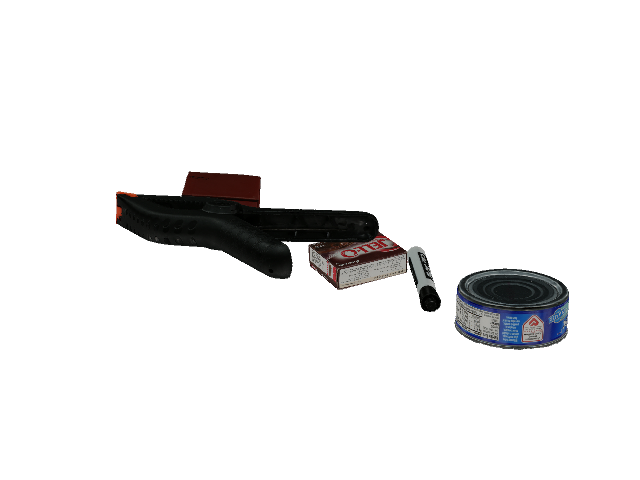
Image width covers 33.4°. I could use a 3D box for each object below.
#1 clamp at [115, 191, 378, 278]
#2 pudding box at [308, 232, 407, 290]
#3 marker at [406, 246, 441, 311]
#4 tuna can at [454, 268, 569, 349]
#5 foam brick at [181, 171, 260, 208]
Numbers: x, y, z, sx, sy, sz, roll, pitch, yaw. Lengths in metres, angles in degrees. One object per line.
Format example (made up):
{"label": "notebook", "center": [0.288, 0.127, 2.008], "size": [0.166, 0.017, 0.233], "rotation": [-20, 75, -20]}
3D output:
{"label": "clamp", "center": [-0.076, -0.009, 0.829], "size": [0.210, 0.036, 0.164], "rotation": [8, 13, 18]}
{"label": "pudding box", "center": [0.052, 0.025, 1.489], "size": [0.113, 0.039, 0.090], "rotation": [-15, 27, -23]}
{"label": "marker", "center": [0.098, 0.036, 1.017], "size": [0.020, 0.020, 0.121], "rotation": [0, 22, -2]}
{"label": "tuna can", "center": [0.146, 0.051, 0.815], "size": [0.086, 0.034, 0.086], "rotation": [0, 19, 0]}
{"label": "foam brick", "center": [-0.100, -0.034, 1.087], "size": [0.078, 0.051, 0.053], "rotation": [4, 30, 0]}
